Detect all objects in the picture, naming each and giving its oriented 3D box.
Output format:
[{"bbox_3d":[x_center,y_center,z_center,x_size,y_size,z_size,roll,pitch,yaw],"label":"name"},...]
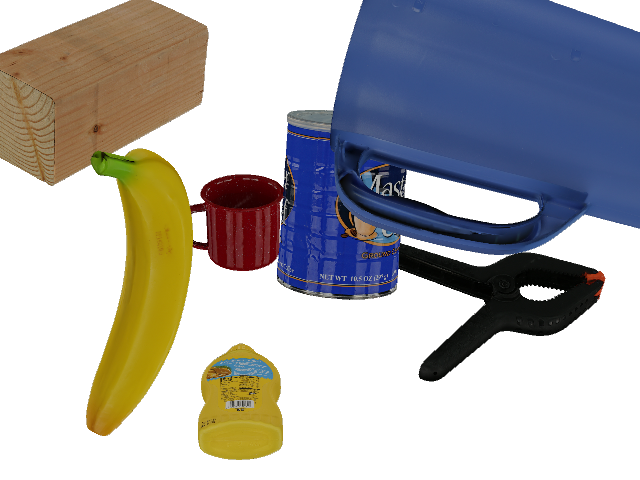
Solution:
[{"bbox_3d":[-0.204,-0.144,0.989,0.090,0.091,0.205,28,40,21],"label":"wood block"},{"bbox_3d":[0.131,-0.075,0.655,0.243,0.149,0.144,18,29,7],"label":"pitcher"},{"bbox_3d":[-0.098,-0.017,1.195,0.117,0.081,0.093,-6,29,-14],"label":"mug"},{"bbox_3d":[0.019,-0.032,0.885,0.103,0.140,0.103,4,13,-1],"label":"coffee can"},{"bbox_3d":[-0.102,0.023,0.595,0.069,0.198,0.037,-22,45,-36],"label":"banana"},{"bbox_3d":[0.167,0.061,1.001,0.210,0.164,0.036,-1,-44,-4],"label":"clamp"},{"bbox_3d":[-0.095,0.181,1.276,0.096,0.058,0.191,-3,28,-3],"label":"mustard bottle"}]
